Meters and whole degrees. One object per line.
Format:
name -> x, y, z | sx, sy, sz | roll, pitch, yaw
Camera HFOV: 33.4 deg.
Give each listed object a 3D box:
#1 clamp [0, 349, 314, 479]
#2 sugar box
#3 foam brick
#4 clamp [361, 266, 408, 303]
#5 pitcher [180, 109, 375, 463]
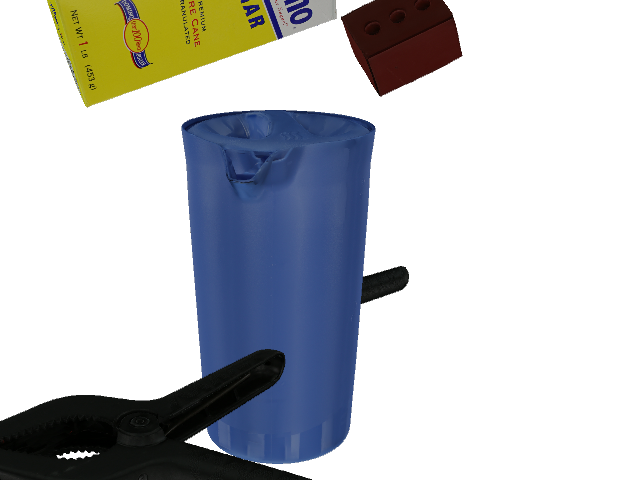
clamp -> -0.096, 0.110, 0.595 | 0.210, 0.036, 0.164 | -1, 23, -9
sugar box -> -0.076, -0.153, 0.655 | 0.176, 0.048, 0.093 | -21, -35, -12
foam brick -> 0.066, -0.163, 0.853 | 0.078, 0.053, 0.051 | -27, -35, 0
clamp -> -0.007, 0.048, 1.031 | 0.120, 0.039, 0.171 | 27, 43, 30
pitcher -> -0.027, 0.027, 0.775 | 0.149, 0.243, 0.145 | -9, 20, -30
